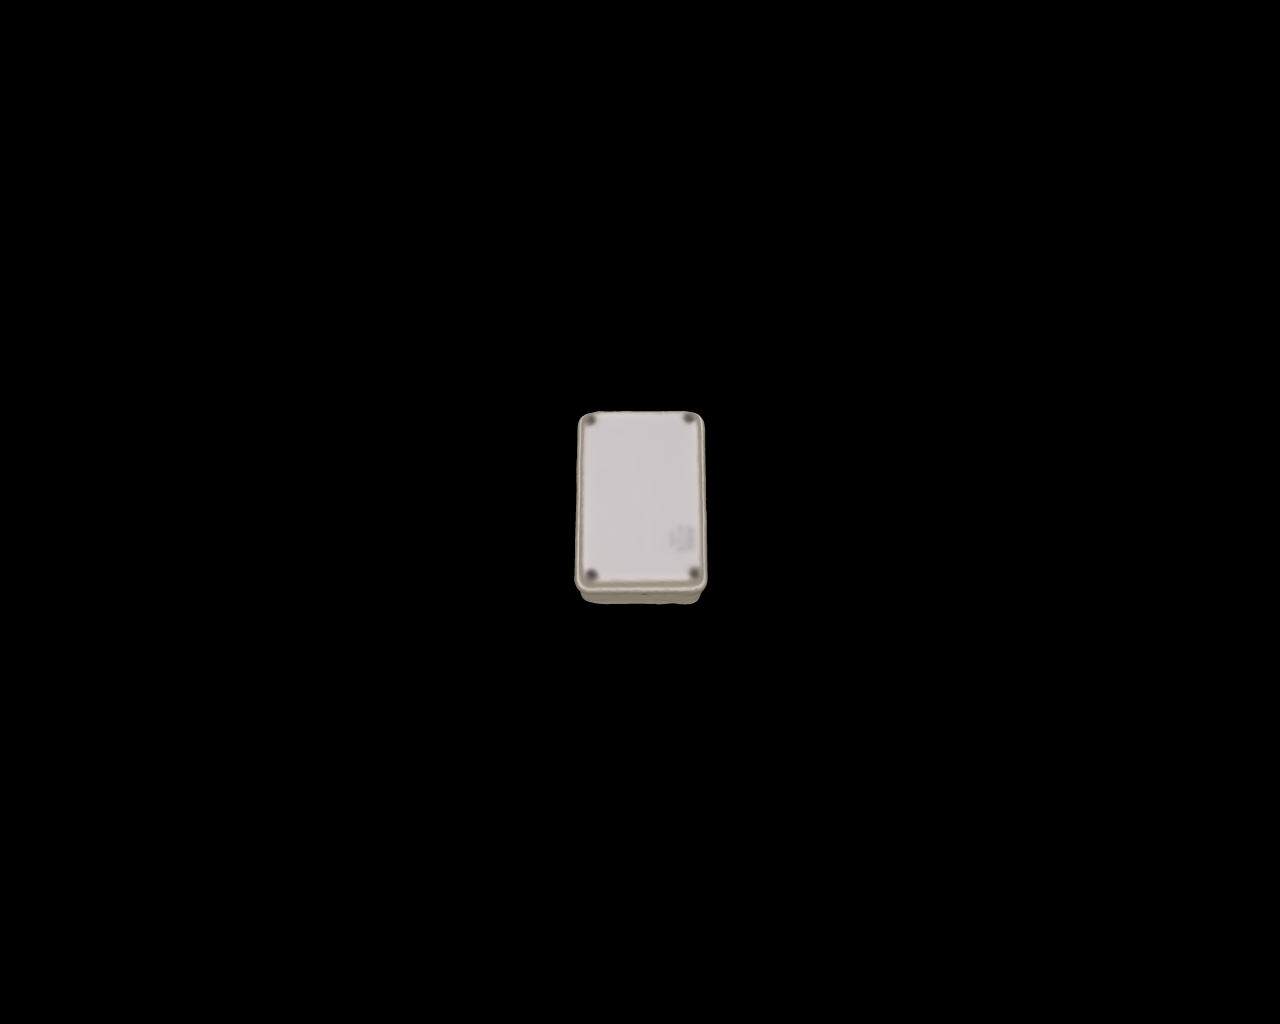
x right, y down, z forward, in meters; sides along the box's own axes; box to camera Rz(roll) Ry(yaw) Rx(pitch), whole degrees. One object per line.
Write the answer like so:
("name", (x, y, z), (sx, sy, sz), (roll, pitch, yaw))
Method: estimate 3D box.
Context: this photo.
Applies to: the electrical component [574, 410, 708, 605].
("electrical component", (0.001, -0.003, 0.650), (0.078, 0.113, 0.057), (0, -15, 0))
